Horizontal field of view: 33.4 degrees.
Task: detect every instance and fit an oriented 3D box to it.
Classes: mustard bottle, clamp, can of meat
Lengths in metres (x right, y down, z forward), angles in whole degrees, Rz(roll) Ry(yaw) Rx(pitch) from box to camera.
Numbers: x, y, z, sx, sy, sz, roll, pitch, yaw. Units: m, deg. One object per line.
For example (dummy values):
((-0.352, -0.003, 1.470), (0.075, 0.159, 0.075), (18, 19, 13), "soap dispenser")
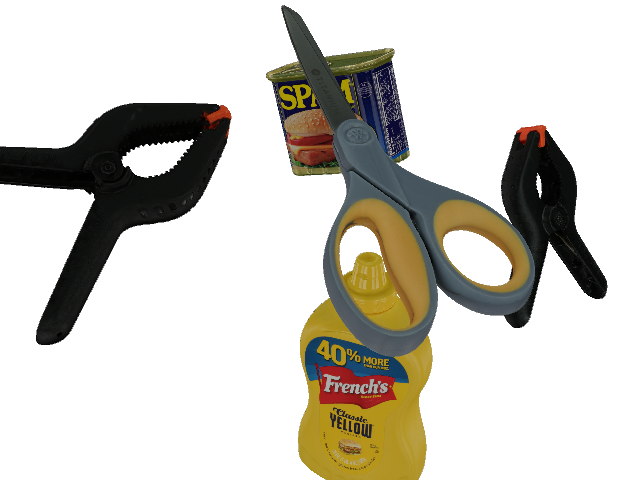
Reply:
((0.032, 0.094, 0.777), (0.096, 0.192, 0.058), (14, 33, 21), "mustard bottle")
((-0.144, -0.030, 0.726), (0.209, 0.165, 0.036), (-24, -21, -23), "clamp")
((0.015, -0.099, 0.832), (0.102, 0.084, 0.057), (0, 21, 36), "can of meat")
((0.188, -0.010, 0.921), (0.120, 0.171, 0.039), (-26, 11, -39), "clamp")

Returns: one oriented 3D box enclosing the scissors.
((0.035, -0.036, 0.471), (0.096, 0.202, 0.016), (2, -40, -10), "scissors")
